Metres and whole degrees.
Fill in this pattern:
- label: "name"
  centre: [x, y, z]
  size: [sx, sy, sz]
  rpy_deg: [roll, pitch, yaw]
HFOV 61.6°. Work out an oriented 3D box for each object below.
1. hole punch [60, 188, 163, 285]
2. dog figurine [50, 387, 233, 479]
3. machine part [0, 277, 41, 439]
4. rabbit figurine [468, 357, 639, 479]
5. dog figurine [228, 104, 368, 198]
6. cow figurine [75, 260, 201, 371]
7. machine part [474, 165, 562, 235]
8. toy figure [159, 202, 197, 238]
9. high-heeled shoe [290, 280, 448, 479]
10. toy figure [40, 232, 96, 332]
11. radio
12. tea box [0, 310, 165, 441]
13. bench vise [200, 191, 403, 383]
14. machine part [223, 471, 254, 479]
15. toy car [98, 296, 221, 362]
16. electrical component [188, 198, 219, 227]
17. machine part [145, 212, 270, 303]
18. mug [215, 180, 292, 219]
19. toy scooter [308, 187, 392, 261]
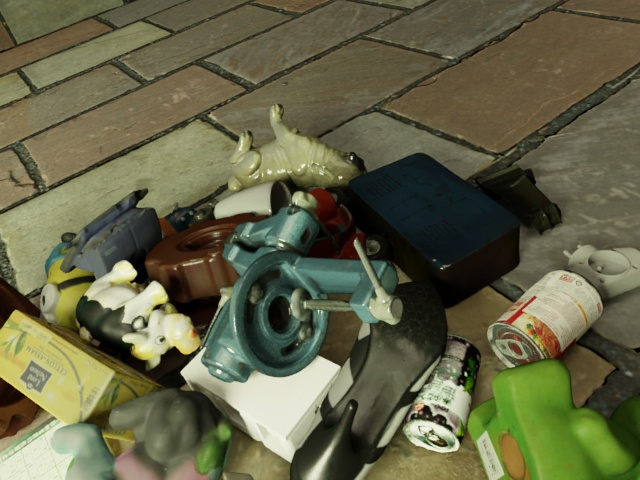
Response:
- label: "hole punch"
  centre: [-0.264, 0.013, 0.708]
  size: [0.092, 0.115, 0.142]
  rpy_deg: [43, 45, -1]
- label: "dog figurine"
  centre: [-0.150, 0.254, 0.450]
  size: [0.192, 0.108, 0.219]
  rpy_deg: [-19, 43, -9]
- label: "machine part"
  centre: [-0.416, 0.126, 0.610]
  size: [0.087, 0.201, 0.201]
  rpy_deg: [-27, 39, 6]
- label: "rabbit figurine"
  centre: [0.230, 0.167, 0.419]
  size: [0.170, 0.121, 0.159]
  rpy_deg: [-5, 41, -11]
- label: "dog figurine"
  centre: [-0.038, -0.101, 0.854]
  size: [0.191, 0.121, 0.172]
  rpy_deg: [43, 99, 29]
- label: "cow figurine"
  centre: [-0.210, 0.093, 0.602]
  size: [0.168, 0.068, 0.098]
  rpy_deg: [23, 51, 41]
- label: "machine part"
  centre: [0.275, -0.061, 0.735]
  size: [0.084, 0.039, 0.139]
  rpy_deg: [-14, 37, -6]
- label: "toy figure"
  centre: [-0.252, 0.000, 0.819]
  size: [0.058, 0.064, 0.154]
  rpy_deg: [16, 49, 46]
- label: "high-heeled shoe"
  centre: [0.053, 0.146, 0.527]
  size: [0.086, 0.145, 0.249]
  rpy_deg: [28, 36, 18]
- label: "toy figure"
  centre: [-0.349, 0.055, 0.775]
  size: [0.089, 0.082, 0.180]
  rpy_deg: [-19, 36, -5]
- label: "radio"
  centre: [0.145, -0.025, 0.710]
  size: [0.131, 0.073, 0.230]
  rpy_deg: [-25, 41, -13]
- label: "tea box"
  centre: [-0.269, 0.148, 0.589]
  size: [0.170, 0.098, 0.068]
  rpy_deg: [19, 72, 28]
- label: "bench vise"
  centre: [-0.013, 0.042, 0.525]
  size: [0.241, 0.128, 0.223]
  rpy_deg: [-4, 41, 45]
- label: "machine part"
  centre: [-0.033, 0.280, 0.397]
  size: [0.079, 0.079, 0.243]
  rpy_deg: [-22, 38, -8]
- label: "toy car"
  centre: [-0.183, 0.108, 0.674]
  size: [0.202, 0.053, 0.089]
  rpy_deg: [-8, 35, 14]
- label: "electrical component"
  centre: [-0.173, -0.015, 0.811]
  size: [0.021, 0.063, 0.094]
  rpy_deg: [4, 44, 23]
- label: "machine part"
  centre: [-0.138, 0.017, 0.701]
  size: [0.179, 0.056, 0.179]
  rpy_deg: [-13, 20, 5]
- label: "mug"
  centre: [-0.099, -0.046, 0.817]
  size: [0.107, 0.080, 0.109]
  rpy_deg: [-7, 15, 20]
- label: "toy scooter"
  centre: [-0.001, -0.002, 0.725]
  size: [0.135, 0.075, 0.184]
  rpy_deg: [-21, 42, -17]
